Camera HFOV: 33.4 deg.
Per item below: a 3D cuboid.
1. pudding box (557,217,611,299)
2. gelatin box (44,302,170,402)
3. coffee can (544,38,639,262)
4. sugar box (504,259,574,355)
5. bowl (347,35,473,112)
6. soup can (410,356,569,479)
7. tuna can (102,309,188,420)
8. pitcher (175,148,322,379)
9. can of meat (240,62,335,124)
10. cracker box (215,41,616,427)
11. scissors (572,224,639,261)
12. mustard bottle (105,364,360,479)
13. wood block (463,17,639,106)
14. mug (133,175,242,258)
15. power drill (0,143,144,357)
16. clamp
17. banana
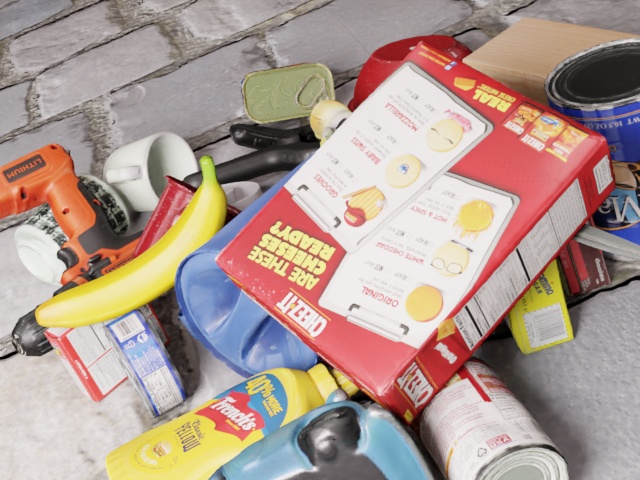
[{"bbox_3d":[0.180,-0.021,0.833,0.039,0.090,0.113,-24,30,-1],"label":"pudding box"},{"bbox_3d":[-0.182,0.083,0.922,0.089,0.073,0.030,-41,33,-27],"label":"gelatin box"},{"bbox_3d":[0.238,-0.069,0.821,0.103,0.140,0.103,-16,31,10],"label":"coffee can"},{"bbox_3d":[0.140,0.000,0.824,0.048,0.093,0.176,-17,31,3],"label":"sugar box"},{"bbox_3d":[0.104,-0.179,1.138,0.162,0.055,0.162,-10,24,4],"label":"bowl"},{"bbox_3d":[0.103,0.127,0.672,0.068,0.068,0.102,-26,31,-6],"label":"soup can"},{"bbox_3d":[-0.140,0.099,0.859,0.033,0.086,0.086,-29,31,-14],"label":"tuna can"},{"bbox_3d":[-0.006,0.001,0.895,0.149,0.145,0.242,26,47,20],"label":"pitcher"},{"bbox_3d":[-0.039,-0.170,1.216,0.102,0.057,0.084,-10,13,-6],"label":"can of meat"},{"bbox_3d":[0.063,-0.010,0.706,0.213,0.072,0.164,-48,54,-8],"label":"cracker box"},{"bbox_3d":[0.158,-0.028,0.750,0.202,0.016,0.096,11,41,40],"label":"scissors"},{"bbox_3d":[-0.054,0.142,0.762,0.191,0.058,0.096,-28,26,-9],"label":"mustard bottle"},{"bbox_3d":[0.239,-0.132,0.971,0.090,0.090,0.206,-35,33,-20],"label":"wood block"},{"bbox_3d":[-0.117,-0.002,0.951,0.081,0.093,0.117,-63,-3,2],"label":"mug"},{"bbox_3d":[-0.249,0.007,1.013,0.184,0.057,0.188,-32,70,-33],"label":"power drill"},{"bbox_3d":[-0.037,-0.092,1.133,0.210,0.036,0.164,-2,28,26],"label":"clamp"},{"bbox_3d":[-0.141,0.015,0.872,0.198,0.069,0.037,-43,25,6],"label":"banana"}]
